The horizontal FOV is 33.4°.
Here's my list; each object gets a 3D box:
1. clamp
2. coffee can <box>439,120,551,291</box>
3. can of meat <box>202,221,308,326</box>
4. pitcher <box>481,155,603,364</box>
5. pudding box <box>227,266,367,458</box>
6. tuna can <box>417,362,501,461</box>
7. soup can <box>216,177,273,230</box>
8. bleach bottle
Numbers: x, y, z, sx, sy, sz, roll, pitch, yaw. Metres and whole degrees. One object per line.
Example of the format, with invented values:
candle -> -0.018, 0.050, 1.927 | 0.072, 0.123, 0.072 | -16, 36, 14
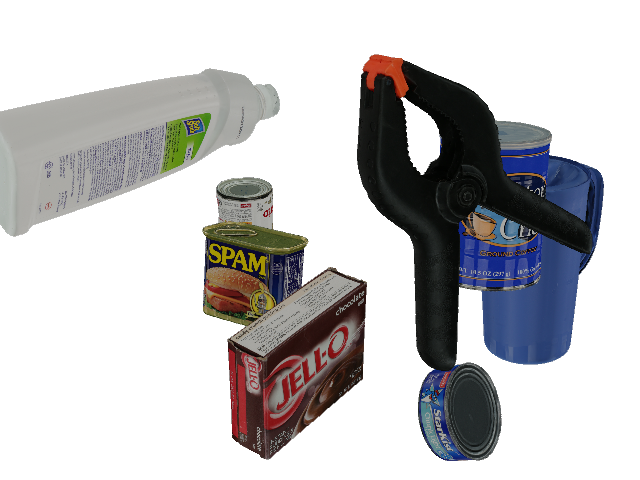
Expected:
clamp -> 0.064, -0.015, 0.562 | 0.171, 0.120, 0.039 | 48, -16, -23
coffee can -> 0.160, -0.035, 1.005 | 0.103, 0.140, 0.103 | 1, 17, 0
can of meat -> -0.065, 0.034, 1.022 | 0.102, 0.084, 0.057 | 13, 18, 31
pitcher -> 0.265, 0.021, 1.305 | 0.149, 0.243, 0.145 | 3, 25, 14
pudding box -> -0.015, 0.083, 0.741 | 0.039, 0.090, 0.113 | 24, 40, 29
tuna can -> 0.124, 0.153, 0.951 | 0.034, 0.086, 0.085 | -14, -9, 40
soup can -> -0.090, -0.016, 1.262 | 0.068, 0.102, 0.068 | 1, 25, -1
bleach bottle -> -0.148, -0.084, 0.884 | 0.250, 0.068, 0.103 | -19, -32, -30
